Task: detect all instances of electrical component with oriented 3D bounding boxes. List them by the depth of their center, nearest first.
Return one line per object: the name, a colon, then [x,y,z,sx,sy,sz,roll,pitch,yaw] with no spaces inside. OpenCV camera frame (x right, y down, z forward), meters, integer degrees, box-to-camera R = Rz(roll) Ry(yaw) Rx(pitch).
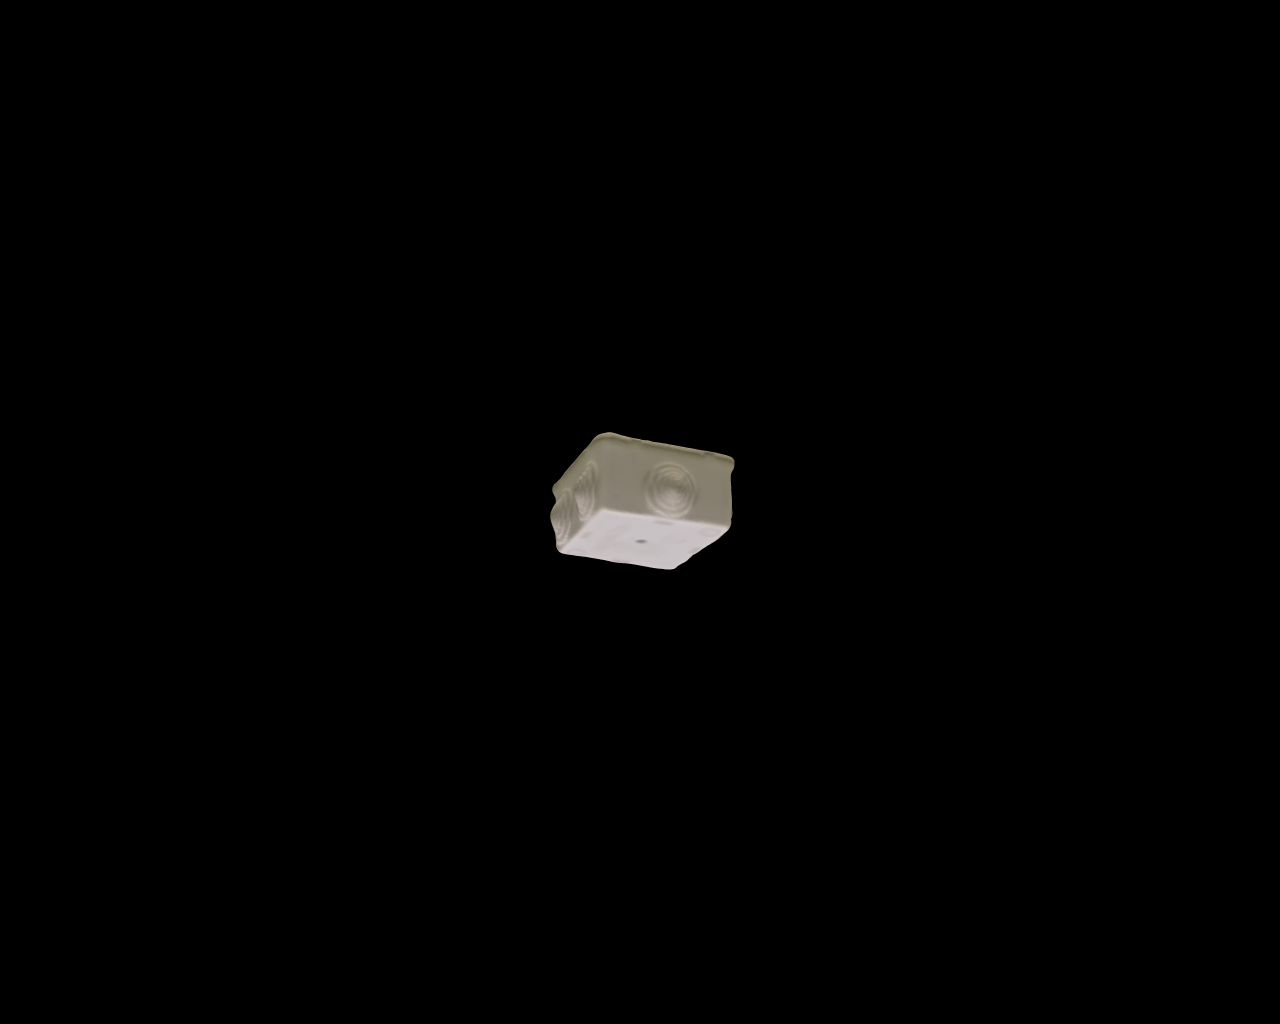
electrical component: [0.001,-0.003,0.650,0.100,0.048,0.099,9,-24,-22]
